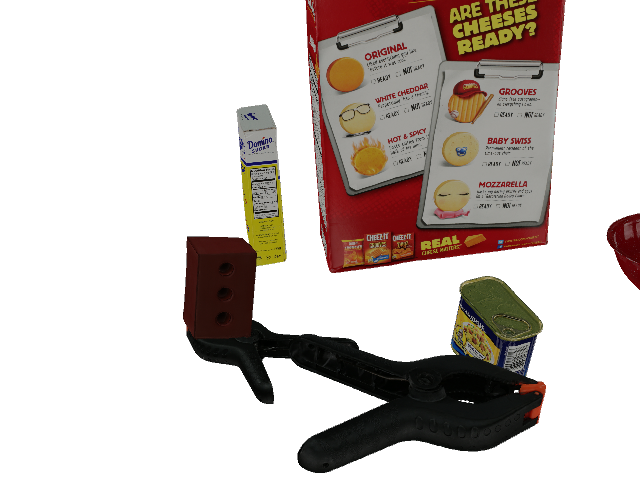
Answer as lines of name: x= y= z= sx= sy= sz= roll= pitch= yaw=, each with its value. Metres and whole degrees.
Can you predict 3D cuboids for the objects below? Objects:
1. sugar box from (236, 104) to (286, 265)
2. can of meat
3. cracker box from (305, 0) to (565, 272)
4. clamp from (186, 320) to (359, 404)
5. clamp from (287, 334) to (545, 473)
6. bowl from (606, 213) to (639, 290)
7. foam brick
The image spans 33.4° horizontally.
sugar box: x=-0.073 y=-0.068 z=1.300 sx=0.048 sy=0.176 sz=0.093 roll=-9 pitch=25 yaw=-6
can of meat: x=0.189 y=0.103 z=1.163 sx=0.057 sy=0.084 sz=0.102 roll=-13 pitch=40 yaw=-24
cracker box: x=0.076 y=-0.091 z=0.739 sx=0.164 sy=0.214 sz=0.072 roll=-7 pitch=31 yaw=-5
clamp: x=-0.083 y=0.127 z=1.228 sx=0.210 sy=0.036 sz=0.164 roll=13 pitch=21 yaw=29
clamp: x=0.059 y=0.109 z=0.681 sx=0.171 sy=0.039 sz=0.120 roll=4 pitch=37 yaw=3
bowl: x=0.390 y=0.024 z=1.156 sx=0.162 sy=0.055 sz=0.162 roll=0 pitch=26 yaw=0
foam brick: x=-0.088 y=0.040 z=0.924 sx=0.053 sy=0.078 sz=0.051 roll=-1 pitch=15 yaw=-18
